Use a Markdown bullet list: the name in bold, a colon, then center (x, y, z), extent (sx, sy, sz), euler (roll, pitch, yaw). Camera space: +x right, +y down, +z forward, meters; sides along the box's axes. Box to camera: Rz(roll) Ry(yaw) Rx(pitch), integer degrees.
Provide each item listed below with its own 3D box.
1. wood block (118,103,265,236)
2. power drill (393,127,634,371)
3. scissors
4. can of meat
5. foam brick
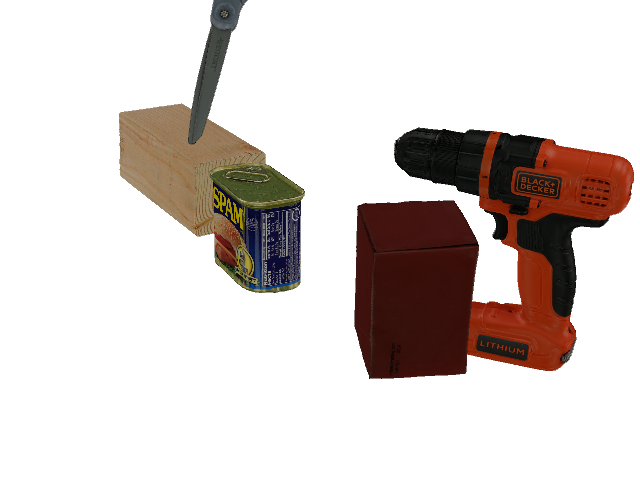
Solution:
- **wood block**: center (-0.157, -0.088, 1.272), extent (0.090, 0.090, 0.206), euler (-12, 28, -32)
- **power drill**: center (0.143, 0.004, 0.851), extent (0.185, 0.188, 0.057), euler (12, 30, 19)
- **scissors**: center (-0.048, -0.163, 0.749), extent (0.096, 0.202, 0.016), euler (-2, -15, -5)
- **can of meat**: center (-0.055, -0.011, 0.909), extent (0.057, 0.084, 0.102), euler (-10, 24, -24)
- **foam brick**: center (0.047, 0.024, 0.542), extent (0.053, 0.078, 0.051), euler (-2, 31, -6)
